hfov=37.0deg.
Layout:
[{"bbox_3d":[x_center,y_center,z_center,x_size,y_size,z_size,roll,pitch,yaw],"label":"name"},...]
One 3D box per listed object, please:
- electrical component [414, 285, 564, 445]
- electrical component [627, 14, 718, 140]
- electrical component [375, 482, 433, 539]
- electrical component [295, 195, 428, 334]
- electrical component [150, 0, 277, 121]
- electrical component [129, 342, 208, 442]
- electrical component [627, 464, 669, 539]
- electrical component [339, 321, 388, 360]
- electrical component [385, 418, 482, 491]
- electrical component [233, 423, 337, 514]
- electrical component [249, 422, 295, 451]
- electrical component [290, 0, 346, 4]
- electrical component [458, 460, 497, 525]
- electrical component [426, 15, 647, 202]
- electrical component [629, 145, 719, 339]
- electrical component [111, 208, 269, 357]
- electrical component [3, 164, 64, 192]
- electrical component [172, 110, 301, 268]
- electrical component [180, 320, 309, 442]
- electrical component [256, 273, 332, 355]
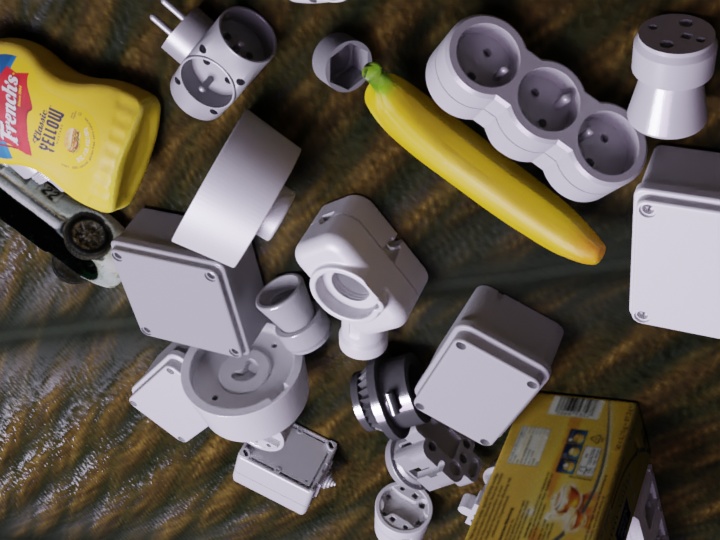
[{"bbox_3d":[0.097,0.076,0.828,0.078,0.057,0.113,29,141,2],"label":"electrical component"},{"bbox_3d":[0.173,-0.107,0.596,0.045,0.045,0.055,13,137,21],"label":"electrical component"},{"bbox_3d":[0.041,0.240,1.042,0.055,0.055,0.047,21,143,12],"label":"electrical component"},{"bbox_3d":[0.000,0.000,0.807,0.054,0.059,0.095,-17,121,43],"label":"electrical component"},{"bbox_3d":[-0.107,-0.150,0.726,0.079,0.044,0.077,40,140,-12],"label":"electrical component"},{"bbox_3d":[-0.161,0.109,1.026,0.078,0.057,0.113,39,140,-11],"label":"electrical component"},{"bbox_3d":[0.210,0.231,0.919,0.089,0.061,0.150,3,133,30],"label":"electrical component"},{"bbox_3d":[0.003,0.043,0.868,0.040,0.040,0.046,15,133,18],"label":"electrical component"},{"bbox_3d":[0.059,0.160,0.943,0.078,0.058,0.057,44,136,-16],"label":"electrical component"},{"bbox_3d":[-0.068,0.192,1.053,0.096,0.061,0.061,26,141,6],"label":"electrical component"},{"bbox_3d":[-0.086,0.135,1.014,0.055,0.047,0.055,17,139,16],"label":"electrical component"},{"bbox_3d":[-0.019,-0.199,0.618,0.077,0.044,0.079,-5,129,36],"label":"electrical component"},{"bbox_3d":[0.126,0.201,0.944,0.066,0.055,0.048,24,141,8],"label":"electrical component"},{"bbox_3d":[0.100,-0.091,0.654,0.138,0.052,0.074,35,163,-6],"label":"electrical component"},{"bbox_3d":[0.224,-0.013,0.654,0.109,0.056,0.108,11,137,22],"label":"electrical component"},{"bbox_3d":[-0.141,0.011,0.909,0.109,0.056,0.108,11,137,22],"label":"electrical component"},{"bbox_3d":[-0.263,-0.091,0.889,0.048,0.048,0.062,-15,130,41],"label":"electrical component"},{"bbox_3d":[-0.081,-0.053,0.768,0.060,0.108,0.108,30,141,-8],"label":"electrical component"},{"bbox_3d":[-0.096,0.099,0.939,0.108,0.108,0.060,12,143,22],"label":"electrical component"},{"bbox_3d":[-0.054,0.037,0.892,0.045,0.045,0.055,-6,129,36],"label":"electrical component"}]
